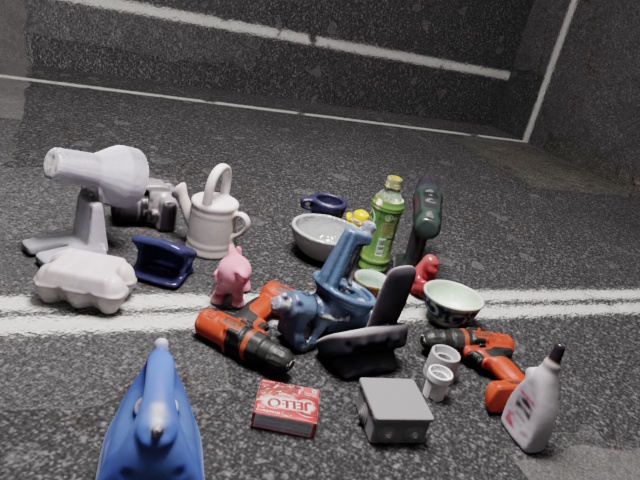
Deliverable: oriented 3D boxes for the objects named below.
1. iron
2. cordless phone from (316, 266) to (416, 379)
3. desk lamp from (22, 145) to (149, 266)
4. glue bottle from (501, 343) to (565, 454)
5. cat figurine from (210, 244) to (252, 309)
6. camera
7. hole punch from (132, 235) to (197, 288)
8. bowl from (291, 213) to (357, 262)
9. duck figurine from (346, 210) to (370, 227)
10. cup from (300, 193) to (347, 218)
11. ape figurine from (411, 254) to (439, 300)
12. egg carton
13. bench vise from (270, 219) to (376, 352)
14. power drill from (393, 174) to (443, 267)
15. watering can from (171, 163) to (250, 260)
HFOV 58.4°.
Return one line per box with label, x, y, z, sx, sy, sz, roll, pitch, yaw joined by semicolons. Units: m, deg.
iron;-0.194;0.196;0.677;0.119;0.141;0.257;5;24;-17
cordless phone;0.081;0.122;0.930;0.148;0.185;0.093;-5;29;-35
desk lamp;-0.435;-0.073;1.075;0.117;0.213;0.204;28;28;32
glue bottle;0.321;0.223;0.838;0.037;0.173;0.078;2;26;-23
cat figurine;-0.156;0.058;1.041;0.067;0.118;0.127;10;23;-5
camera;-0.393;-0.091;1.278;0.137;0.101;0.142;-1;27;-28
hole punch;-0.294;0.025;1.078;0.108;0.091;0.101;15;23;5
bowl;0.012;0.005;1.301;0.167;0.075;0.167;11;23;-4
duck figurine;0.100;-0.031;1.411;0.104;0.086;0.078;27;27;31
cup;0.003;-0.060;1.418;0.118;0.095;0.091;4;25;-18
ape figurine;0.228;0.075;1.230;0.078;0.092;0.075;-13;34;-45
egg carton;-0.390;0.068;0.960;0.150;0.069;0.107;11;23;-4
bench vise;0.025;0.077;0.959;0.121;0.220;0.208;26;27;29
power drill;0.228;-0.027;1.314;0.075;0.208;0.229;12;23;0
watering can;-0.227;-0.067;1.191;0.173;0.194;0.101;10;23;-7
